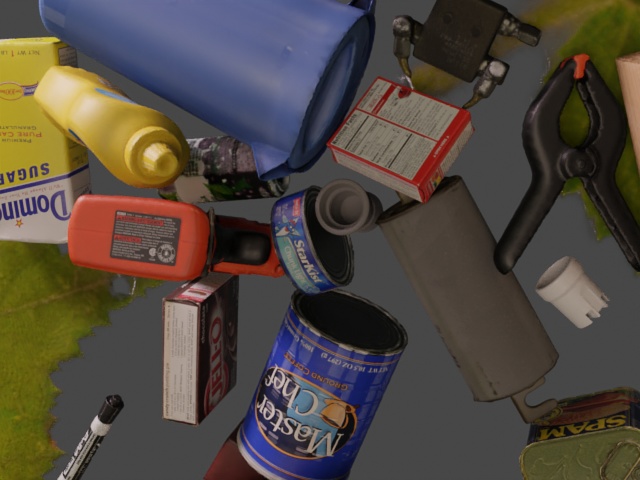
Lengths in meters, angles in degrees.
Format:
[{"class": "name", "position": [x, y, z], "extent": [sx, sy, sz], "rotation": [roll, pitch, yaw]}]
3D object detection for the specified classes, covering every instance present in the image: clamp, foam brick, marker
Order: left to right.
[{"class": "marker", "position": [-0.219, 0.194, 1.019], "extent": [0.020, 0.020, 0.121], "rotation": [34, 112, 4]}, {"class": "foam brick", "position": [-0.053, 0.205, 0.957], "extent": [0.078, 0.053, 0.051], "rotation": [32, 112, 6]}, {"class": "clamp", "position": [0.182, -0.051, 0.804], "extent": [0.120, 0.039, 0.171], "rotation": [-10, 94, -10]}]

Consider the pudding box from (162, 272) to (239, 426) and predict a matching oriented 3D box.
[{"class": "pudding box", "position": [-0.102, 0.090, 0.916], "extent": [0.039, 0.090, 0.113], "rotation": [5, 107, 15]}]

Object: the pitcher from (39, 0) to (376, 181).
[{"class": "pitcher", "position": [-0.083, -0.168, 0.823], "extent": [0.243, 0.149, 0.145], "rotation": [27, 127, 10]}]

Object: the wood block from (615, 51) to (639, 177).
[{"class": "wood block", "position": [0.284, -0.039, 0.759], "extent": [0.091, 0.090, 0.206], "rotation": [-14, 102, 5]}]

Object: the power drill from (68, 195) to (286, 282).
[{"class": "power drill", "position": [-0.126, -0.003, 0.846], "extent": [0.184, 0.187, 0.057], "rotation": [5, 91, 13]}]

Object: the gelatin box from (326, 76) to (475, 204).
[{"class": "gelatin box", "position": [0.061, -0.078, 0.815], "extent": [0.089, 0.030, 0.073], "rotation": [26, 72, 29]}]

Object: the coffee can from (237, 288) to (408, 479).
[{"class": "coffee can", "position": [0.001, 0.124, 0.890], "extent": [0.103, 0.102, 0.140], "rotation": [24, 111, 8]}]

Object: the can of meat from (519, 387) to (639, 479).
[{"class": "can of meat", "position": [0.215, 0.163, 0.850], "extent": [0.102, 0.083, 0.057], "rotation": [-15, 101, 20]}]

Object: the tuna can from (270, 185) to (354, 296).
[{"class": "tuna can", "position": [-0.006, 0.001, 0.864], "extent": [0.034, 0.086, 0.086], "rotation": [-19, 100, 22]}]

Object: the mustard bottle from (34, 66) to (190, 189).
[{"class": "mustard bottle", "position": [-0.152, -0.082, 0.822], "extent": [0.096, 0.192, 0.058], "rotation": [33, 90, -35]}]

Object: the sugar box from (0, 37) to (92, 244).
[{"class": "sugar box", "position": [-0.253, -0.086, 0.931], "extent": [0.093, 0.048, 0.176], "rotation": [1, 105, 16]}]
